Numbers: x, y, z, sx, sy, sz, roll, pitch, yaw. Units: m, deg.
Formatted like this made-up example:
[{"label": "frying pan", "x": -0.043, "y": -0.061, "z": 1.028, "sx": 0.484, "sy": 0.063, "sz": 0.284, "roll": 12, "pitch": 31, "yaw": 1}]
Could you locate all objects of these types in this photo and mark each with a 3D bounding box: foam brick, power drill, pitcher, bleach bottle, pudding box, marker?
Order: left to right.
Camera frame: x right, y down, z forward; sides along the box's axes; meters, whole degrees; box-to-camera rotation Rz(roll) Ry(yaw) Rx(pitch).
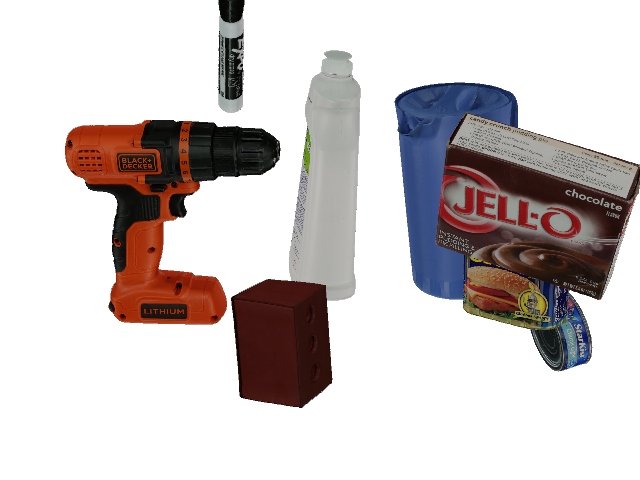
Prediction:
[{"label": "power drill", "x": -0.125, "y": -0.017, "z": 0.947, "sx": 0.184, "sy": 0.188, "sz": 0.057, "roll": 1, "pitch": 26, "yaw": 5}, {"label": "marker", "x": -0.064, "y": -0.138, "z": 0.766, "sx": 0.020, "sy": 0.020, "sz": 0.121, "roll": 0, "pitch": -34, "yaw": -5}, {"label": "foam brick", "x": -0.027, "y": 0.072, "z": 0.767, "sx": 0.051, "sy": 0.078, "sz": 0.052, "roll": 4, "pitch": 17, "yaw": 28}, {"label": "bleach bottle", "x": 0.009, "y": -0.069, "z": 1.107, "sx": 0.068, "sy": 0.251, "sz": 0.102, "roll": 0, "pitch": 28, "yaw": -11}, {"label": "pitcher", "x": 0.167, "y": -0.061, "z": 1.267, "sx": 0.149, "sy": 0.243, "sz": 0.145, "roll": -3, "pitch": 24, "yaw": 3}, {"label": "pudding box", "x": 0.129, "y": -0.021, "z": 0.648, "sx": 0.113, "sy": 0.039, "sz": 0.090, "roll": 17, "pitch": -38, "yaw": 15}]

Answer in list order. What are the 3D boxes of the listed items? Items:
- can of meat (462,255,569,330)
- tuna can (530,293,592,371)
[{"label": "can of meat", "x": 0.179, "y": 0.029, "z": 0.978, "sx": 0.102, "sy": 0.084, "sz": 0.057, "roll": 14, "pitch": 27, "yaw": 35}, {"label": "tuna can", "x": 0.259, "y": 0.098, "z": 1.162, "sx": 0.033, "sy": 0.086, "sz": 0.086, "roll": -17, "pitch": 3, "yaw": -10}]
